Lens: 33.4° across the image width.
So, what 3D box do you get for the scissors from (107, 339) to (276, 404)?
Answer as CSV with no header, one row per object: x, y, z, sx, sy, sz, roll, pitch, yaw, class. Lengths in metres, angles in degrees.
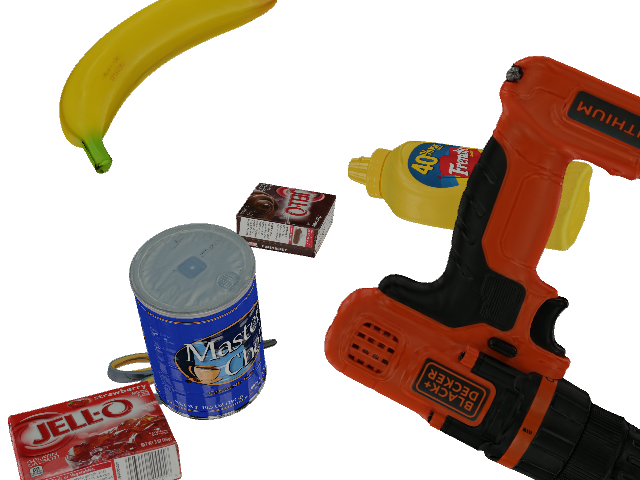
-0.128,0.141,1.160,0.201,0.016,0.096,-3,27,-22,scissors

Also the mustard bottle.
0.113,-0.043,0.854,0.192,0.058,0.096,11,34,22,mustard bottle

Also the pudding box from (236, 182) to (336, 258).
-0.036,-0.024,1.158,0.090,0.039,0.113,9,25,7,pudding box

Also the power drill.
0.117,0.021,0.513,0.184,0.188,0.057,26,7,5,power drill

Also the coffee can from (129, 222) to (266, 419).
-0.101,0.070,0.911,0.103,0.140,0.103,-2,45,1,coffee can

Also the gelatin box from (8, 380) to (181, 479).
-0.135,0.121,0.631,0.089,0.030,0.073,-12,26,-18,gelatin box

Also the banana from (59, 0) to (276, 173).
-0.106,-0.116,0.681,0.069,0.197,0.037,32,-33,8,banana
